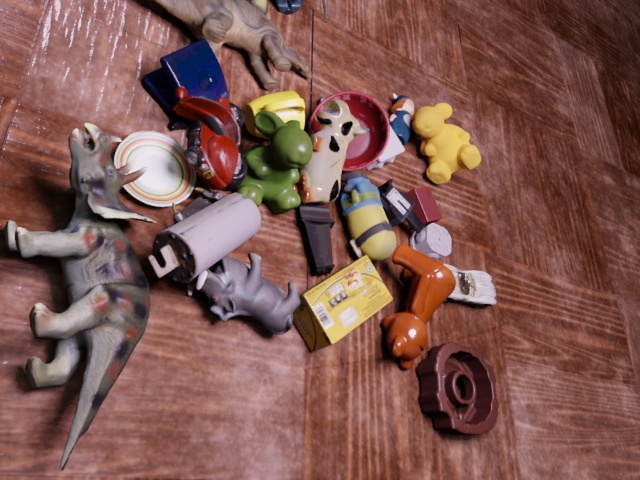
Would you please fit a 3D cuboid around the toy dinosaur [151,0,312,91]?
[{"bbox_3d":[-0.196,-0.414,1.000,0.471,0.105,0.198,16,52,-39],"label":"toy dinosaur"}]

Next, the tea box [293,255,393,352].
[{"bbox_3d":[0.035,0.107,0.928,0.169,0.068,0.098,-26,85,-41],"label":"tea box"}]

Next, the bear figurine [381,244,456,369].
[{"bbox_3d":[0.164,0.127,0.997,0.196,0.132,0.120,-56,143,-9],"label":"bear figurine"}]

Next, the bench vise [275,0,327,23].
[{"bbox_3d":[-0.073,-0.556,1.073,0.224,0.240,0.129,4,69,-16],"label":"bench vise"}]

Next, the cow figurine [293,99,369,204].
[{"bbox_3d":[0.018,-0.162,0.993,0.127,0.086,0.194,3,101,-42],"label":"cow figurine"}]

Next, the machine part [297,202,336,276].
[{"bbox_3d":[-0.002,-0.003,0.976,0.084,0.039,0.139,11,61,-36],"label":"machine part"}]

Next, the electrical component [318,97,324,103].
[{"bbox_3d":[0.037,-0.267,1.138,0.094,0.021,0.063,17,60,-30],"label":"electrical component"}]

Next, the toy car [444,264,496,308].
[{"bbox_3d":[0.298,0.096,1.123,0.201,0.056,0.073,11,63,-30],"label":"toy car"}]

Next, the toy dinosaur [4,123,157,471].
[{"bbox_3d":[-0.288,0.062,0.702,0.192,0.131,0.404,-8,79,-37],"label":"toy dinosaur"}]

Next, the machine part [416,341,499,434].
[{"bbox_3d":[0.260,0.280,1.011,0.179,0.056,0.179,15,62,-30],"label":"machine part"}]

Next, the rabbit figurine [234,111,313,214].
[{"bbox_3d":[-0.063,-0.139,0.910,0.121,0.170,0.159,14,62,-30],"label":"rabbit figurine"}]

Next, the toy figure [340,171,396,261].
[{"bbox_3d":[0.088,-0.046,1.024,0.082,0.089,0.180,-2,72,-28],"label":"toy figure"}]

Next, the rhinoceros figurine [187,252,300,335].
[{"bbox_3d":[-0.122,0.081,0.835,0.190,0.073,0.112,32,65,-21],"label":"rhinoceros figurine"}]

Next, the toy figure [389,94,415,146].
[{"bbox_3d":[0.188,-0.278,1.228,0.064,0.058,0.154,71,29,-52],"label":"toy figure"}]

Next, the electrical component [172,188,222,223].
[{"bbox_3d":[-0.193,-0.036,0.853,0.078,0.045,0.102,50,50,-3],"label":"electrical component"}]

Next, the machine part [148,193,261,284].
[{"bbox_3d":[-0.159,-0.007,0.780,0.079,0.079,0.243,52,33,-3],"label":"machine part"}]

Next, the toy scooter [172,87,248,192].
[{"bbox_3d":[-0.181,-0.172,0.862,0.135,0.075,0.184,32,45,-46],"label":"toy scooter"}]

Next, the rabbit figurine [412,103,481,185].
[{"bbox_3d":[0.269,-0.239,1.203,0.173,0.122,0.162,38,42,-35],"label":"rabbit figurine"}]

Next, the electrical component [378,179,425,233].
[{"bbox_3d":[0.160,-0.060,1.108,0.119,0.048,0.075,44,51,-10],"label":"electrical component"}]

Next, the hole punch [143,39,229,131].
[{"bbox_3d":[-0.220,-0.268,0.920,0.115,0.092,0.142,51,46,-9],"label":"hole punch"}]
